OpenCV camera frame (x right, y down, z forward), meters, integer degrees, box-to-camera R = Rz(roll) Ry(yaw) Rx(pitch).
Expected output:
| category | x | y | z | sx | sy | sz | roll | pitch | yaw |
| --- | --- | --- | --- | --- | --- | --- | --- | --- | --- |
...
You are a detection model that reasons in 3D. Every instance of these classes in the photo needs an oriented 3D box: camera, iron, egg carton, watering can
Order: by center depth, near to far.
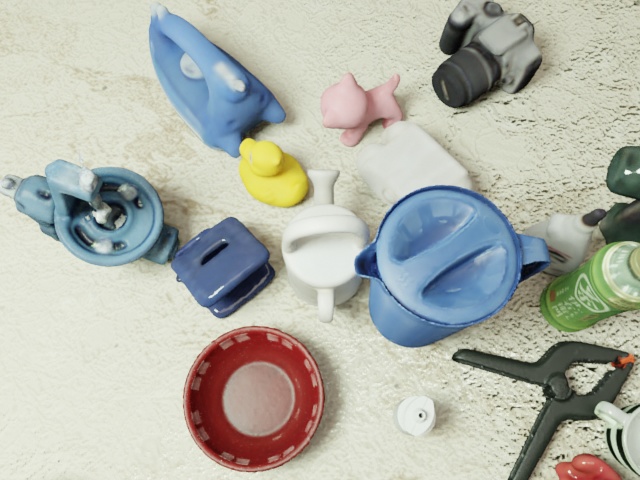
| category | x | y | z | sx | sy | sz | roll | pitch | yaw |
| --- | --- | --- | --- | --- | --- | --- | --- | --- | --- |
| watering can | 0.004 | 0.003 | 0.659 | 0.101 | 0.194 | 0.173 | -22 | 73 | -7 |
| egg carton | 0.123 | -0.082 | 0.752 | 0.107 | 0.069 | 0.150 | -41 | 77 | -12 |
| iron | -0.166 | -0.239 | 0.764 | 0.119 | 0.141 | 0.258 | -42 | 77 | -12 |
| camera | 0.215 | -0.259 | 0.793 | 0.137 | 0.101 | 0.143 | -36 | 76 | -11 |

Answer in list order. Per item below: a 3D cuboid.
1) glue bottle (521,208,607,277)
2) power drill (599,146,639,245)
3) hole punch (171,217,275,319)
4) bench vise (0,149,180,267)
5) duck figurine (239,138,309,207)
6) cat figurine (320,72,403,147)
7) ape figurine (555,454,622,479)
| category | x | y | z | sx | sy | sz | roll | pitch | yaw |
| --- | --- | --- | --- | --- | --- | --- | --- | --- | --- |
| glue bottle | 0.289 | -0.003 | 0.672 | 0.078 | 0.173 | 0.037 | 22 | 73 | 7 |
| power drill | 0.434 | -0.037 | 0.665 | 0.229 | 0.208 | 0.076 | 15 | 73 | 5 |
| hole punch | -0.123 | 0.029 | 0.704 | 0.109 | 0.091 | 0.101 | -40 | 76 | -12 |
| bench vise | -0.283 | -0.034 | 0.656 | 0.207 | 0.220 | 0.121 | 0 | 72 | 0 |
| duck figurine | -0.063 | -0.094 | 0.746 | 0.104 | 0.086 | 0.077 | 35 | 75 | 11 |
| cat figurine | 0.052 | -0.182 | 0.758 | 0.128 | 0.118 | 0.067 | -25 | 74 | -8 |
| ape figurine | 0.306 | 0.278 | 0.624 | 0.076 | 0.092 | 0.078 | 21 | 73 | 7 |
